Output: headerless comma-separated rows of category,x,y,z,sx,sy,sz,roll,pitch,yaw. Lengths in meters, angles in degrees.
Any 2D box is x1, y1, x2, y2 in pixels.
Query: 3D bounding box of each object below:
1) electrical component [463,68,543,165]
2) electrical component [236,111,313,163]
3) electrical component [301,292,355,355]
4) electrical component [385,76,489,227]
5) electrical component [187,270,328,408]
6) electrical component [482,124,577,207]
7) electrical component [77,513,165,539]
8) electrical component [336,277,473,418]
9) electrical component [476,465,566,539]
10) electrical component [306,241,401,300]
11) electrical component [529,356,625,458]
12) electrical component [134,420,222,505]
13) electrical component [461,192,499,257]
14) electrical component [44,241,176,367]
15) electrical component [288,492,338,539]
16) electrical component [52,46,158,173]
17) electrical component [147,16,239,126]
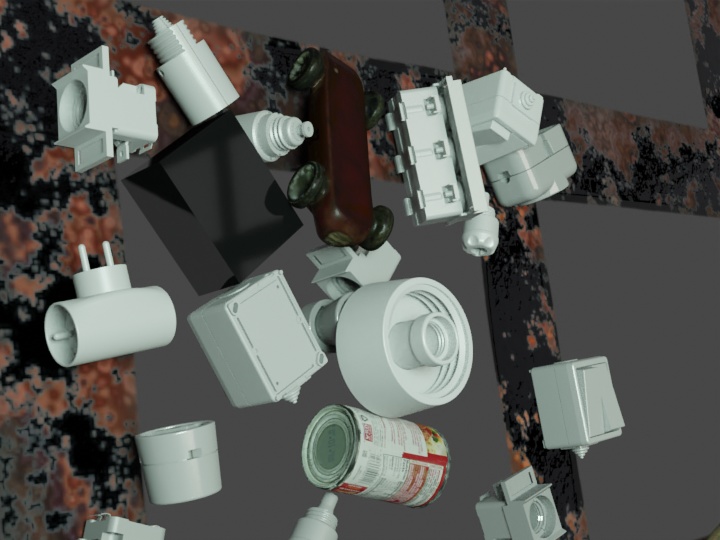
electrical component,0.127,-0.143,1.023,0.062,0.096,0.061,29,63,-35
electrical component,-0.072,-0.105,0.841,0.040,0.078,0.040,10,78,-56
electrical component,-0.020,0.044,0.860,0.045,0.055,0.045,14,69,-41
electrical component,0.068,-0.104,0.974,0.063,0.079,0.121,-10,85,-16
electrical component,-0.076,0.058,0.799,0.062,0.061,0.096,-36,103,-43
electrical component,0.173,-0.102,1.086,0.095,0.054,0.059,-31,100,-44
electrical component,-0.157,0.194,0.698,0.081,0.042,0.063,26,60,-37
electrical component,0.041,0.057,0.830,0.108,0.060,0.108,14,70,-41
electrical component,0.141,0.220,0.958,0.042,0.064,0.081,-17,90,-44
electrical component,0.000,0.000,0.901,0.081,0.042,0.063,49,48,-23
electrical component,0.216,0.136,1.054,0.062,0.061,0.096,-4,82,-44
electrical component,-0.123,0.132,0.739,0.055,0.055,0.047,-9,89,-44
electrical component,0.116,-0.046,1.029,0.035,0.035,0.061,27,59,-36
electrical component,-0.173,0.020,0.730,0.077,0.043,0.079,-11,86,-44
electrical component,-0.033,0.198,0.820,0.035,0.035,0.061,45,49,-25
electrical component,-0.179,-0.111,0.762,0.064,0.042,0.081,6,75,-46
electrical component,-0.132,-0.155,0.818,0.043,0.043,0.081,-45,110,-41
